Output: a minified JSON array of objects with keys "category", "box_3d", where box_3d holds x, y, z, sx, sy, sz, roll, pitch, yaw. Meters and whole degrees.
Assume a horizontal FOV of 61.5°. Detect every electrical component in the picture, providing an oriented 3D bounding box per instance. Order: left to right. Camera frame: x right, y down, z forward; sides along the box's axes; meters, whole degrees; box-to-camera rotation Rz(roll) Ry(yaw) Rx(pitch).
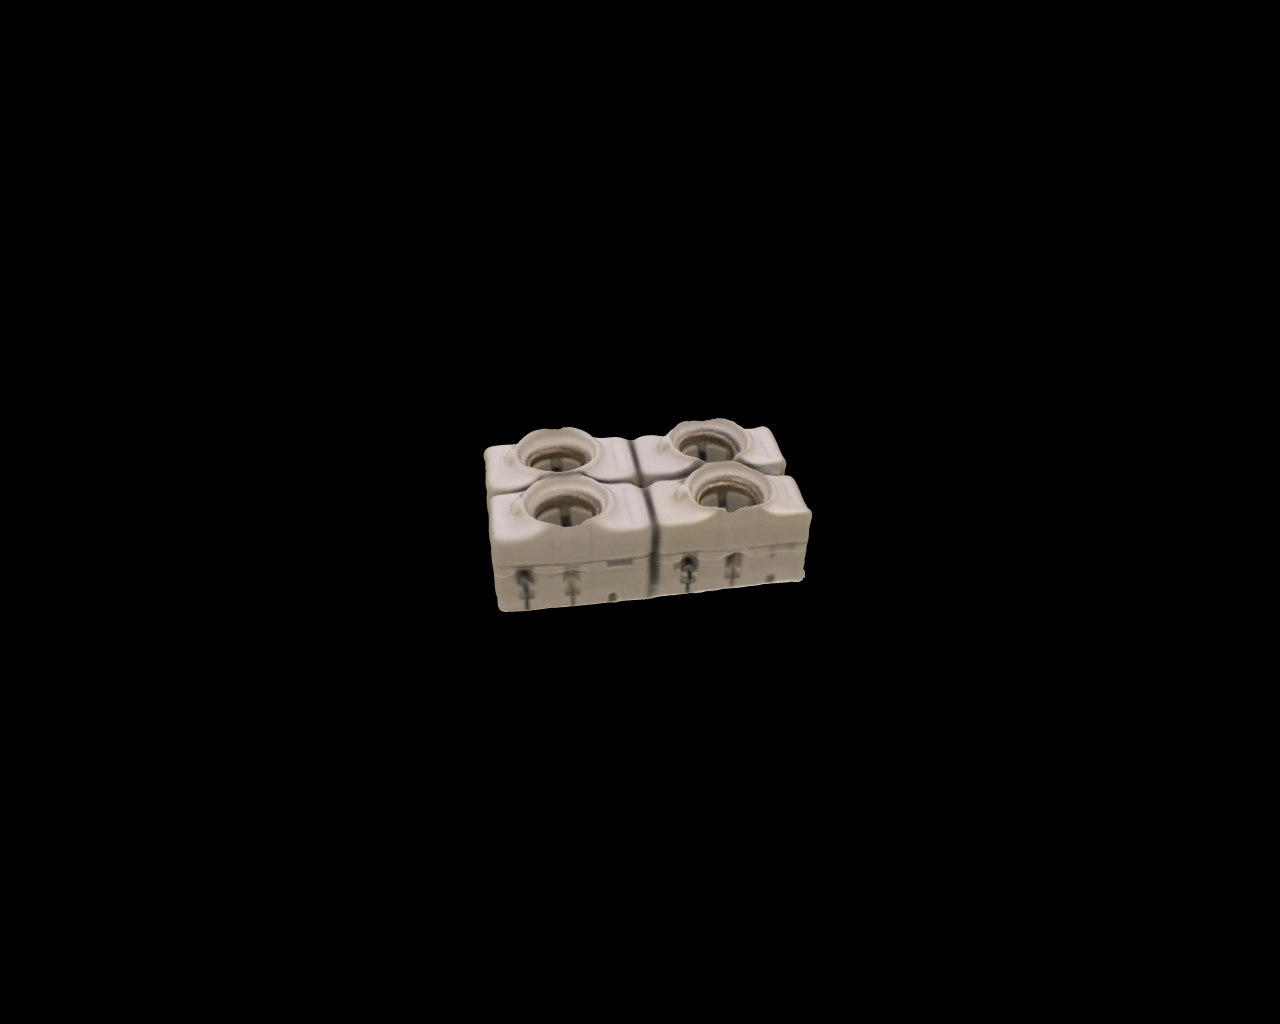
[{"category":"electrical component","box_3d":[0.001,-0.003,0.650,0.186,0.060,0.105,-5,36,-7]}]
